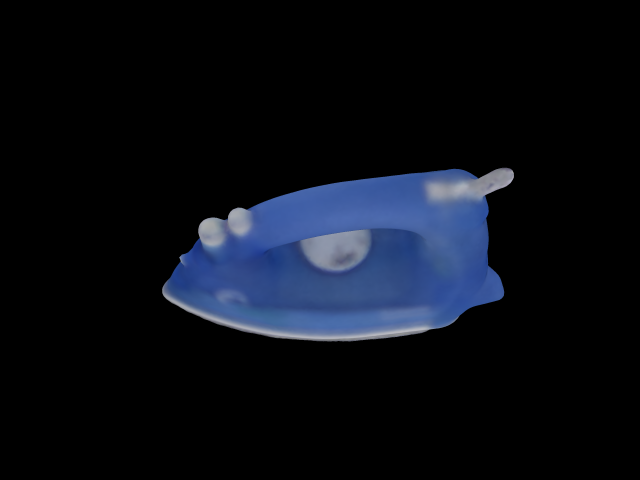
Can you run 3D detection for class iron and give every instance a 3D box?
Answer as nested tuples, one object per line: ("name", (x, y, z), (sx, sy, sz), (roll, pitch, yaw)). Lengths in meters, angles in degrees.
("iron", (0.004, 0.001, 0.400), (0.258, 0.141, 0.118), (-8, 66, -3))
